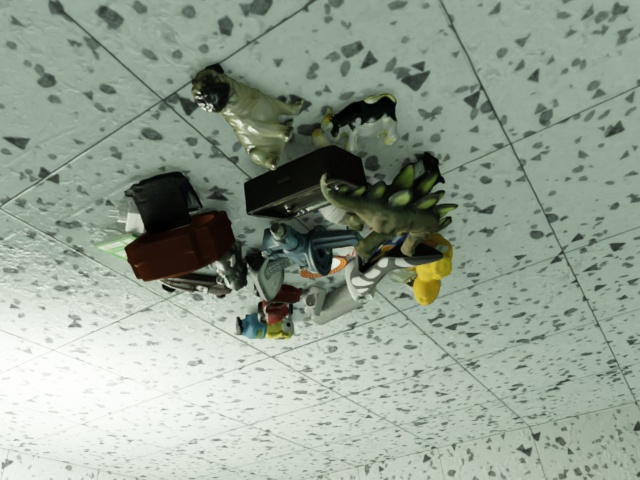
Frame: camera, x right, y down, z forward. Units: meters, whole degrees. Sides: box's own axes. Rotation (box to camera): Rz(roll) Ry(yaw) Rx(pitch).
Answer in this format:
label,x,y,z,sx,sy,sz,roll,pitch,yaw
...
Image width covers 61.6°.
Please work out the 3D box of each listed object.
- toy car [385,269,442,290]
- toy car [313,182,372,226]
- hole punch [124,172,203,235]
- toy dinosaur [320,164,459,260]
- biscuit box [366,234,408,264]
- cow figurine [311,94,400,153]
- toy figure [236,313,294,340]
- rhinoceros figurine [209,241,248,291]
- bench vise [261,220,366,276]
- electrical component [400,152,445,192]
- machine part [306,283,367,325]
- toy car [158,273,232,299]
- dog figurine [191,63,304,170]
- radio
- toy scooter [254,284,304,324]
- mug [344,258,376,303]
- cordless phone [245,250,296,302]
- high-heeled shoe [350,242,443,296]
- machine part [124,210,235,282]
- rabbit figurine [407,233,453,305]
label,x,y,z,sx,sy,sz,roll,pitch,yaw
toy car,0.247,0.097,1.462,0.201,0.056,0.073,23,135,-33
toy car,0.047,-0.081,1.170,0.161,0.103,0.109,20,137,-26
hole punch,-0.325,-0.086,1.149,0.142,0.092,0.115,-11,109,15
toy dinosaur,0.142,-0.059,1.058,0.471,0.105,0.198,1,143,-45
biscuit box,0.179,-0.010,1.311,0.063,0.059,0.202,14,139,-23
cow figurine,0.063,-0.221,1.013,0.167,0.068,0.098,-9,137,1
toy figure,-0.164,0.260,1.616,0.180,0.082,0.089,1,162,-20
rhinoceros figurine,-0.227,0.064,1.322,0.073,0.112,0.190,-4,152,3
bench vise,-0.004,0.006,1.224,0.241,0.129,0.223,-6,143,23
electrical component,0.203,-0.124,1.151,0.047,0.075,0.119,26,129,-33
machine part,0.052,0.179,1.533,0.243,0.079,0.079,-30,136,31
toy car,-0.332,0.117,1.433,0.202,0.053,0.089,8,144,-18
dog figurine,-0.147,-0.220,0.986,0.190,0.121,0.172,21,135,-9
radio,-0.028,-0.105,1.063,0.230,0.073,0.131,-17,165,34
toy scooter,-0.113,0.173,1.512,0.135,0.075,0.183,-4,138,-4
mug,0.120,0.105,1.418,0.110,0.107,0.080,-27,139,30
cordless phone,-0.088,0.067,1.381,0.184,0.089,0.146,-24,143,-6
high-heeled shoe,0.178,0.081,1.280,0.249,0.086,0.145,3,120,34
machine part,-0.298,0.012,1.166,0.202,0.201,0.087,-15,105,11
rabbit figurine,0.269,0.076,1.358,0.122,0.162,0.173,5,114,13
